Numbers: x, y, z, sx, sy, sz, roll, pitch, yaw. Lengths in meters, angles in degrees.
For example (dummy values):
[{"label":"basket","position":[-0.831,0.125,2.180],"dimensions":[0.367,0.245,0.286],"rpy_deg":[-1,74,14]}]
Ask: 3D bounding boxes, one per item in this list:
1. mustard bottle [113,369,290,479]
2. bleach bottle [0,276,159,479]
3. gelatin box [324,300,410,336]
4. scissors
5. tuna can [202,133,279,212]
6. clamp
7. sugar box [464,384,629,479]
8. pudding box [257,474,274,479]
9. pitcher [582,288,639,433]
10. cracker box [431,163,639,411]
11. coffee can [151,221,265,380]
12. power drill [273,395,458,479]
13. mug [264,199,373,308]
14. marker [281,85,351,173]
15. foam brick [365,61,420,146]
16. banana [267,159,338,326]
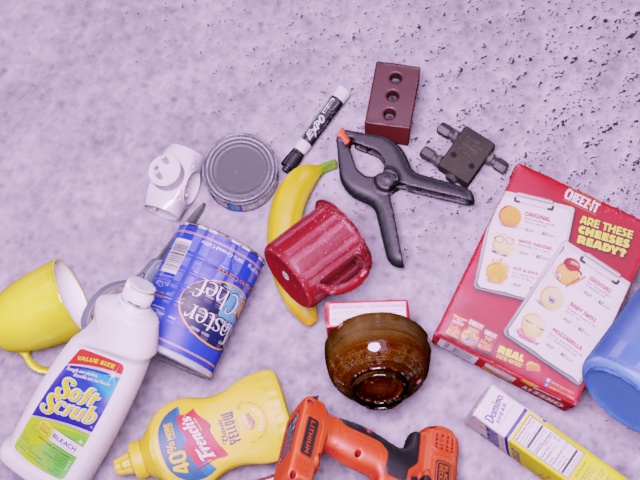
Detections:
[{"label":"mustard bottle","position":[-0.124,0.210,1.125],"dimensions":[0.191,0.058,0.096],"rpy_deg":[-18,80,-2]},{"label":"bleach bottle","position":[-0.234,0.141,1.081],"dimensions":[0.102,0.068,0.251],"rpy_deg":[32,112,10]},{"label":"gelatin box","position":[0.050,0.086,1.143],"dimensions":[0.089,0.073,0.030],"rpy_deg":[-3,75,1]},{"label":"scissors","position":[-0.179,0.051,1.185],"dimensions":[0.016,0.096,0.201],"rpy_deg":[9,40,45]},{"label":"tuna can","position":[-0.090,-0.076,1.213],"dimensions":[0.086,0.034,0.086],"rpy_deg":[-1,75,2]},{"label":"clamp","position":[0.073,-0.053,1.197],"dimensions":[0.171,0.039,0.120],"rpy_deg":[37,74,17]},{"label":"sugar box","position":[0.232,0.219,1.090],"dimensions":[0.176,0.093,0.048],"rpy_deg":[32,78,11]},{"label":"pudding box","position":[-0.049,0.303,1.108],"dimensions":[0.090,0.039,0.113],"rpy_deg":[-16,73,-1]},{"label":"pitcher","position":[0.372,0.072,1.073],"dimensions":[0.149,0.145,0.242],"rpy_deg":[45,70,4]},{"label":"cracker box","position":[0.237,0.051,1.146],"dimensions":[0.164,0.072,0.213],"rpy_deg":[26,77,7]},{"label":"coffee can","position":[-0.134,0.065,1.141],"dimensions":[0.103,0.103,0.140],"rpy_deg":[23,77,8]},{"label":"power drill","position":[0.049,0.246,1.058],"dimensions":[0.187,0.057,0.184],"rpy_deg":[23,45,-11]},{"label":"mug","position":[0.003,0.023,1.117],"dimensions":[0.081,0.093,0.117],"rpy_deg":[-37,44,-18]},{"label":"marker","position":[-0.006,-0.126,1.230],"dimensions":[0.020,0.020,0.121],"rpy_deg":[34,79,10]},{"label":"foam brick","position":[0.082,-0.155,1.218],"dimensions":[0.053,0.051,0.078],"rpy_deg":[9,76,5]},{"label":"banana","position":[-0.026,-0.004,1.189],"dimensions":[0.069,0.037,0.198],"rpy_deg":[7,75,5]}]
